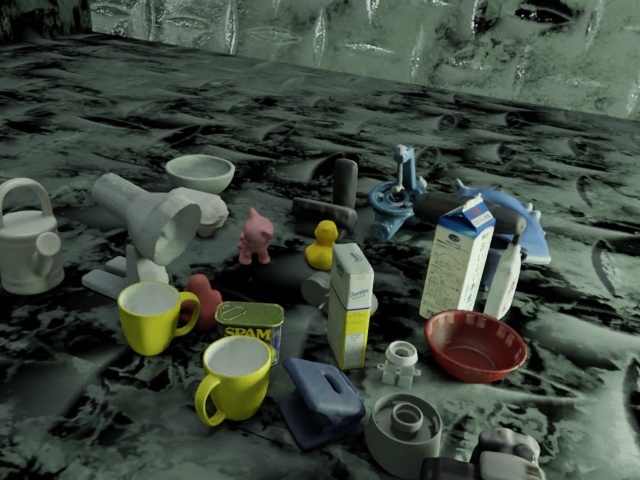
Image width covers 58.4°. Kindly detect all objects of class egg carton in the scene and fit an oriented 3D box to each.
[{"bbox_3d":[-0.281,-0.062,1.253,0.150,0.069,0.107,13,28,12],"label":"egg carton"}]

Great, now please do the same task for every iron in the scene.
[{"bbox_3d":[0.401,-0.045,1.285,0.257,0.141,0.119,17,29,20],"label":"iron"}]

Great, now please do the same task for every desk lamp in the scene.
[{"bbox_3d":[-0.307,0.001,0.969,0.202,0.214,0.118,17,29,19],"label":"desk lamp"}]

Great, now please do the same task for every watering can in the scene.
[{"bbox_3d":[-0.493,-0.011,0.974,0.172,0.194,0.101,15,29,16],"label":"watering can"}]

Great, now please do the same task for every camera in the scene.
[{"bbox_3d":[0.186,0.279,0.664,0.136,0.101,0.143,11,28,9],"label":"camera"}]

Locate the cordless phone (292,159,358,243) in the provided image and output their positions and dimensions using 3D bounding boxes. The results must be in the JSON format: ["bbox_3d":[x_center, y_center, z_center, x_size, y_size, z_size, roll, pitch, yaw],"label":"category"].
[{"bbox_3d":[0.015,-0.100,1.261,0.147,0.185,0.094,11,28,10],"label":"cordless phone"}]

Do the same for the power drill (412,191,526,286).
[{"bbox_3d":[0.266,0.009,1.079,0.076,0.208,0.228,-18,36,-38],"label":"power drill"}]

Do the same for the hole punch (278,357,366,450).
[{"bbox_3d":[0.003,0.208,0.772,0.101,0.091,0.108,-8,31,-25],"label":"hole punch"}]

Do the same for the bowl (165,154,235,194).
[{"bbox_3d":[-0.294,-0.148,1.409,0.167,0.075,0.167,5,27,-2],"label":"bowl"}]

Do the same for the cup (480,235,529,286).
[{"bbox_3d":[0.350,0.044,1.153,0.117,0.095,0.092,11,28,9],"label":"cup"}]

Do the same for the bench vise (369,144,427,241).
[{"bbox_3d":[0.183,-0.128,1.311,0.121,0.220,0.207,12,28,11],"label":"bench vise"}]

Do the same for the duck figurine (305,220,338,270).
[{"bbox_3d":[0.011,0.004,1.168,0.077,0.086,0.104,7,27,2],"label":"duck figurine"}]

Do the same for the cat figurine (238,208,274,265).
[{"bbox_3d":[-0.128,-0.016,1.143,0.067,0.118,0.127,-1,28,-13],"label":"cat figurine"}]

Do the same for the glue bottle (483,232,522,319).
[{"bbox_3d":[0.339,0.059,1.038,0.037,0.173,0.078,21,31,26],"label":"glue bottle"}]

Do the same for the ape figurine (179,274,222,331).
[{"bbox_3d":[-0.197,0.096,0.942,0.078,0.092,0.076,-6,30,-21],"label":"ape figurine"}]
